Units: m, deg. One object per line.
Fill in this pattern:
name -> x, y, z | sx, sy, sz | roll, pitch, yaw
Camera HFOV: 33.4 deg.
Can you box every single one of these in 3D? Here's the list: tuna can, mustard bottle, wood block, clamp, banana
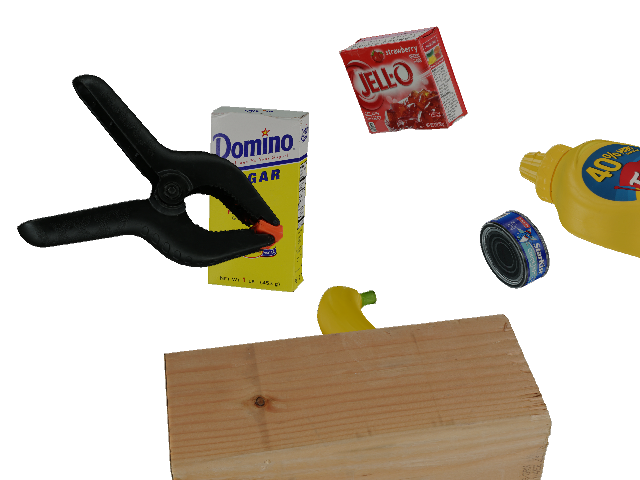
tuna can -> 0.221, 0.011, 1.223 | 0.033, 0.086, 0.086 | -26, 10, -21
mustard bottle -> 0.214, -0.024, 0.692 | 0.192, 0.058, 0.096 | 22, 41, 38
wood block -> 0.017, 0.114, 0.624 | 0.206, 0.090, 0.091 | -6, 39, -6
clamp -> -0.106, -0.040, 0.714 | 0.171, 0.120, 0.039 | 12, -9, -19
banana -> 0.038, 0.076, 0.859 | 0.069, 0.037, 0.198 | -5, 22, -13

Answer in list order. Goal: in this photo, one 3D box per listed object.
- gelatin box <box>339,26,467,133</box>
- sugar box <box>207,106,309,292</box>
gelatin box -> 0.063, -0.123, 0.831 | 0.030, 0.073, 0.089 | -37, 25, -34
sugar box -> -0.062, -0.041, 1.059 | 0.093, 0.176, 0.048 | 4, 16, 10
